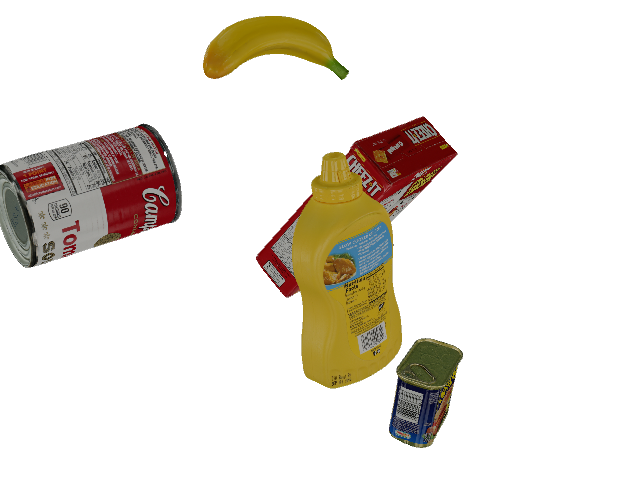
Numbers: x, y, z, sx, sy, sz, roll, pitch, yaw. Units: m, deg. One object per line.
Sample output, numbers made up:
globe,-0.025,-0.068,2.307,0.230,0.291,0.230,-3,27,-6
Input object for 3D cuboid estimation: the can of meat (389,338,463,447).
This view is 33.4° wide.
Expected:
can of meat,0.117,0.172,1.201,0.057,0.084,0.102,16,26,17

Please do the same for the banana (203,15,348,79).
banana,-0.049,-0.191,1.046,0.197,0.070,0.037,-11,-34,-46

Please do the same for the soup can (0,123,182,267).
soup can,-0.149,-0.029,0.679,0.102,0.068,0.069,-20,10,-29

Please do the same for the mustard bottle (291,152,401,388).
mustard bottle,0.020,0.020,0.880,0.096,0.191,0.058,-25,30,-36

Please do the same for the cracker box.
cracker box,0.040,-0.042,1.255,0.214,0.072,0.163,-48,-12,35
